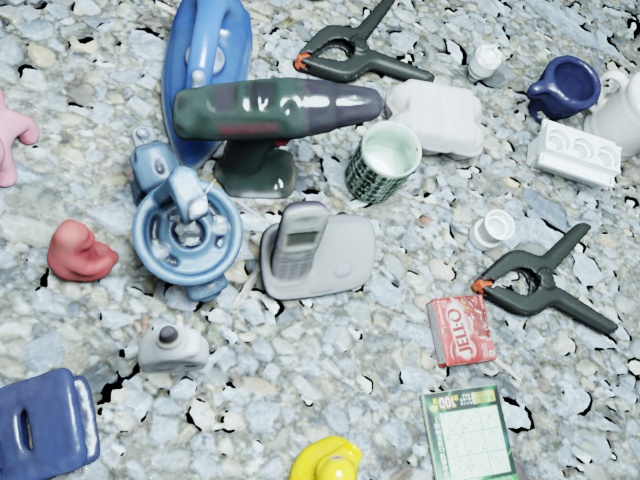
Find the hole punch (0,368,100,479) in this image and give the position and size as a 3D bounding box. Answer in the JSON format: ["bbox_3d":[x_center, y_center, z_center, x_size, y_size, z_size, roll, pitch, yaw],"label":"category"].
[{"bbox_3d":[-0.288,0.196,0.588,0.101,0.091,0.108,-13,74,-17],"label":"hole punch"}]

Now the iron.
[{"bbox_3d":[-0.149,-0.228,0.742,0.119,0.141,0.258,8,69,-10],"label":"iron"}]

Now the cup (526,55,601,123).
[{"bbox_3d":[0.354,-0.219,0.881,0.118,0.095,0.091,-12,74,-17],"label":"cup"}]

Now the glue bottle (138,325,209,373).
[{"bbox_3d":[-0.156,0.112,0.604,0.078,0.173,0.037,0,71,-13],"label":"glue bottle"}]

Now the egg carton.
[{"bbox_3d":[0.166,-0.173,0.835,0.150,0.069,0.107,6,70,-11],"label":"egg carton"}]

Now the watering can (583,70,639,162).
[{"bbox_3d":[0.502,-0.201,0.856,0.173,0.194,0.101,15,68,-7],"label":"watering can"}]

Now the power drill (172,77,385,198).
[{"bbox_3d":[-0.058,-0.124,0.691,0.230,0.208,0.075,-1,71,-13],"label":"power drill"}]

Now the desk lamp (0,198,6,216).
[{"bbox_3d":[-0.446,-0.019,0.561,0.118,0.213,0.203,28,67,-2],"label":"desk lamp"}]

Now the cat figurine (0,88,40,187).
[{"bbox_3d":[-0.388,-0.117,0.661,0.067,0.117,0.128,14,68,-8],"label":"cat figurine"}]

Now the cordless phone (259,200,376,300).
[{"bbox_3d":[0.006,0.002,0.674,0.148,0.185,0.094,-10,73,-16],"label":"cordless phone"}]

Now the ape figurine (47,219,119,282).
[{"bbox_3d":[-0.278,0.007,0.657,0.076,0.092,0.078,-21,77,-19],"label":"ape figurine"}]

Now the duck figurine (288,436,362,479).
[{"bbox_3d":[0.009,0.267,0.635,0.077,0.086,0.105,41,67,3],"label":"duck figurine"}]

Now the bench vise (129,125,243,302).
[{"bbox_3d":[-0.169,-0.041,0.630,0.207,0.219,0.122,45,68,5],"label":"bench vise"}]
